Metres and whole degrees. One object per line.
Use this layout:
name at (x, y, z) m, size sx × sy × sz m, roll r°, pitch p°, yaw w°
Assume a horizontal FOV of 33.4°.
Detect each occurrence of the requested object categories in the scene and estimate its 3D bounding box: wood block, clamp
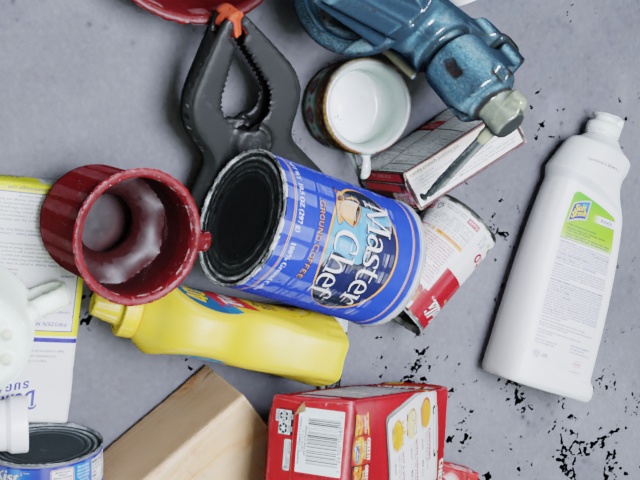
wood block at (-0.128, 0.205, 0.816) m, size 0.206 × 0.091 × 0.090 m, roll -40°, pitch 112°, yaw -13°
clamp at (-0.047, -0.077, 0.815) m, size 0.164 × 0.036 × 0.210 m, roll -13°, pitch 121°, yaw -24°

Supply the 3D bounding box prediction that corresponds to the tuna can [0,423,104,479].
tuna can at (-0.202, 0.164, 0.782) m, size 0.086 × 0.086 × 0.034 m, roll -3°, pitch 101°, yaw -23°

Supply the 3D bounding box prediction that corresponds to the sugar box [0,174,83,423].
sugar box at (-0.223, 0.043, 0.778) m, size 0.093 × 0.048 × 0.176 m, roll 6°, pitch 99°, yaw -23°

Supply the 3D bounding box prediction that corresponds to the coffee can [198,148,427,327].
coffee can at (-0.005, 0.001, 0.795) m, size 0.140 × 0.103 × 0.103 m, roll 18°, pitch 90°, yaw -38°

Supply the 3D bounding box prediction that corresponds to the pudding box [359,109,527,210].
pudding box at (0.097, -0.068, 0.872) m, size 0.113 × 0.090 × 0.039 m, roll -34°, pitch 108°, yaw -15°

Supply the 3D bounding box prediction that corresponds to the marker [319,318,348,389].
marker at (0.012, 0.094, 0.899) m, size 0.020 × 0.020 × 0.121 m, roll 4°, pitch 96°, yaw -24°

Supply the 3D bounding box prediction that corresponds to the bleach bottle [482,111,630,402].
bleach bottle at (0.227, 0.011, 0.956) m, size 0.102 × 0.068 × 0.251 m, roll 19°, pitch 88°, yaw -26°

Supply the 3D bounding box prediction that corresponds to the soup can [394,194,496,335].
soup can at (0.090, 0.019, 0.894) m, size 0.102 × 0.069 × 0.068 m, roll -48°, pitch 112°, yaw -10°

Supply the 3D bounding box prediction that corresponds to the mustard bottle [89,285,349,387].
mustard bottle at (-0.081, 0.067, 0.813) m, size 0.191 × 0.096 × 0.058 m, roll 14°, pitch 93°, yaw -24°

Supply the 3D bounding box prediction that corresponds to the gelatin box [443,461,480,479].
gelatin box at (0.094, 0.238, 0.949) m, size 0.073 × 0.030 × 0.089 m, roll 19°, pitch 90°, yaw -24°

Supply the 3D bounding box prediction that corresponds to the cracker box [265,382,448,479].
cracker box at (0.031, 0.196, 0.821) m, size 0.213 × 0.072 × 0.164 m, roll 11°, pitch 83°, yaw -65°

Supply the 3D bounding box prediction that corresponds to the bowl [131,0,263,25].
bowl at (-0.098, -0.239, 0.782) m, size 0.161 × 0.055 × 0.162 m, roll -4°, pitch 100°, yaw -23°

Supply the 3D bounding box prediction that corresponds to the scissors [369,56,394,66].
scissors at (0.057, -0.235, 0.871) m, size 0.096 × 0.016 × 0.202 m, roll -11°, pitch 102°, yaw -21°

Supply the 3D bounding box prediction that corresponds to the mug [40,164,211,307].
mug at (-0.132, -0.008, 0.743) m, size 0.117 × 0.082 × 0.093 m, roll 4°, pitch 98°, yaw -36°
